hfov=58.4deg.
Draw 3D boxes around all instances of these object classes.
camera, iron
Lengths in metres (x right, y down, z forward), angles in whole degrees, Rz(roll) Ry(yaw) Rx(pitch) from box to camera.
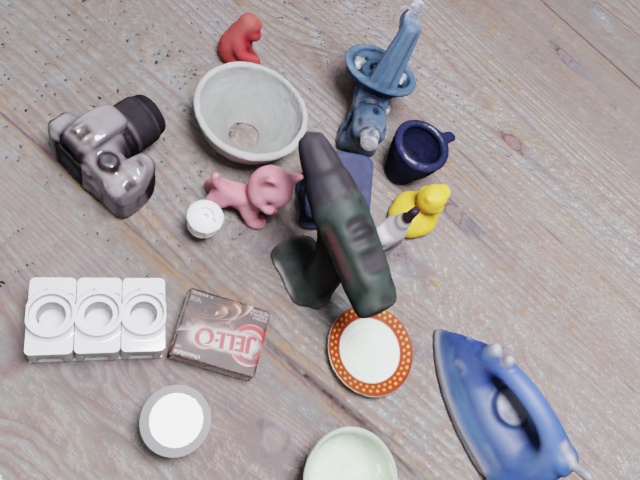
[{"bbox_3d":[-0.261,-0.128,0.755,0.143,0.100,0.137,44,61,1],"label":"camera"},{"bbox_3d":[0.256,0.222,0.781,0.119,0.141,0.258,-25,79,-27],"label":"iron"}]

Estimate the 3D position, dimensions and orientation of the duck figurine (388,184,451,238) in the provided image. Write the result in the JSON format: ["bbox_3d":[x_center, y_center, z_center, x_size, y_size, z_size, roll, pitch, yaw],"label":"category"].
[{"bbox_3d":[0.161,-0.053,0.892,0.105,0.086,0.077,-32,82,-28],"label":"duck figurine"}]

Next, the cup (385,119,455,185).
[{"bbox_3d":[0.154,-0.135,0.918,0.118,0.094,0.091,-23,78,-27],"label":"cup"}]

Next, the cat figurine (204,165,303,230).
[{"bbox_3d":[-0.092,-0.069,0.784,0.128,0.117,0.067,10,65,-17],"label":"cat figurine"}]

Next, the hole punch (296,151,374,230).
[{"bbox_3d":[0.026,-0.070,0.845,0.109,0.091,0.101,2,68,-20],"label":"hole punch"}]

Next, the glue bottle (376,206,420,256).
[{"bbox_3d":[0.093,-0.006,0.797,0.078,0.173,0.037,-28,80,-28],"label":"glue bottle"}]

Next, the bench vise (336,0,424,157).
[{"bbox_3d":[0.106,-0.239,0.872,0.122,0.219,0.207,-1,69,-21],"label":"bench vise"}]

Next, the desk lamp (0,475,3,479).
[{"bbox_3d":[-0.351,0.278,0.487,0.118,0.213,0.203,43,61,1],"label":"desk lamp"}]

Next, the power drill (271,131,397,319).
[{"bbox_3d":[0.007,0.003,0.740,0.076,0.208,0.229,-23,78,-27],"label":"power drill"}]

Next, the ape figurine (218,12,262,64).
[{"bbox_3d":[-0.116,-0.314,0.892,0.076,0.092,0.078,14,64,-14],"label":"ape figurine"}]

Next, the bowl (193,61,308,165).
[{"bbox_3d":[-0.107,-0.175,0.847,0.168,0.074,0.167,8,66,-18],"label":"bowl"}]
